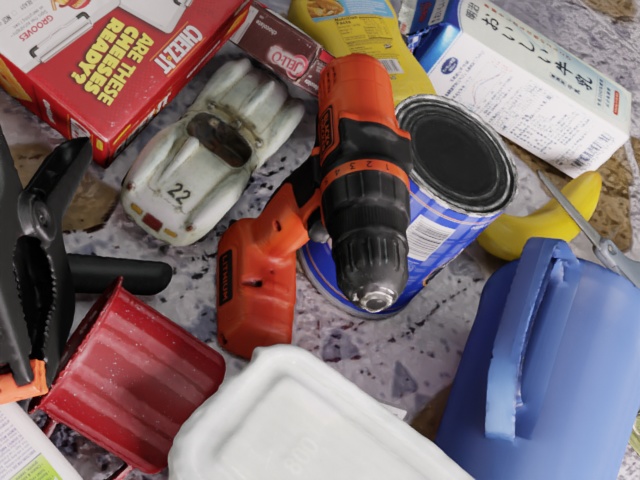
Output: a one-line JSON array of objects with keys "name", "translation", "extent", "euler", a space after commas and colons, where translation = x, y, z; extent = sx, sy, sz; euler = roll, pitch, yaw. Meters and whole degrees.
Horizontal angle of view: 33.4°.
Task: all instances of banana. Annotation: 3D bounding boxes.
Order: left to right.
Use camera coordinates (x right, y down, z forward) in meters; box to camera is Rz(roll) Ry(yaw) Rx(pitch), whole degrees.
[{"name": "banana", "translation": [0.185, -0.019, 0.904], "extent": [0.197, 0.037, 0.069], "euler": [-8, 105, -45]}]

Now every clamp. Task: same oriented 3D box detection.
[{"name": "clamp", "translation": [-0.187, 0.003, 0.660], "extent": [0.171, 0.039, 0.120], "euler": [-17, 59, -42]}, {"name": "clamp", "translation": [-0.165, -0.009, 0.598], "extent": [0.164, 0.036, 0.210], "euler": [43, 33, -66]}]

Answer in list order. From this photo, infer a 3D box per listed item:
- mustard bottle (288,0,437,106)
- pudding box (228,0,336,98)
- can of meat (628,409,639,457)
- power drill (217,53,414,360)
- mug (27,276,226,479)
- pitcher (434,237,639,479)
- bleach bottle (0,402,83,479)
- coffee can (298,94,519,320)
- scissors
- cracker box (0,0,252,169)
[{"name": "mustard bottle", "translation": [0.024, -0.179, 0.921], "extent": [0.096, 0.058, 0.192], "euler": [-9, 62, -24]}, {"name": "pudding box", "translation": [-0.026, -0.147, 0.829], "extent": [0.114, 0.039, 0.089], "euler": [39, 9, 28]}, {"name": "can of meat", "translation": [0.260, 0.113, 0.842], "extent": [0.102, 0.058, 0.083], "euler": [50, 32, 8]}, {"name": "power drill", "translation": [-0.004, 0.001, 0.674], "extent": [0.057, 0.188, 0.184], "euler": [18, 47, -22]}, {"name": "mug", "translation": [-0.114, 0.091, 0.612], "extent": [0.081, 0.093, 0.117], "euler": [35, 76, -12]}, {"name": "pitcher", "translation": [0.137, 0.125, 0.706], "extent": [0.149, 0.145, 0.242], "euler": [37, 48, -8]}, {"name": "bleach bottle", "translation": [-0.180, 0.135, 0.546], "extent": [0.251, 0.068, 0.102], "euler": [47, 53, 2]}, {"name": "coffee can", "translation": [0.059, -0.021, 0.764], "extent": [0.102, 0.141, 0.103], "euler": [17, 49, -21]}, {"name": "scissors", "translation": [0.246, 0.028, 0.905], "extent": [0.201, 0.016, 0.096], "euler": [33, 51, -26]}, {"name": "cracker box", "translation": [-0.177, -0.180, 0.744], "extent": [0.213, 0.072, 0.164], "euler": [40, 72, 0]}]
